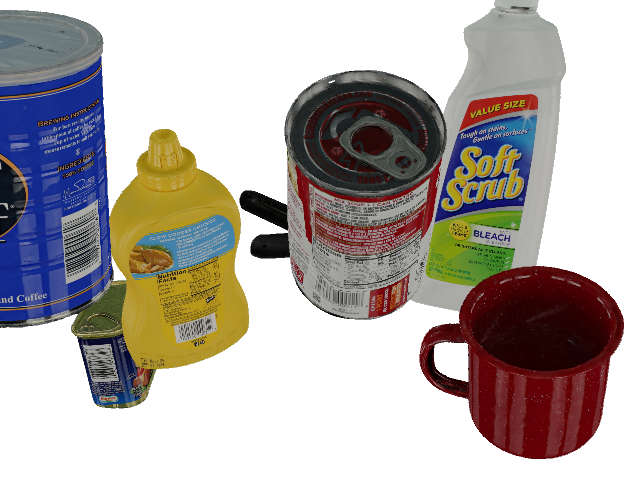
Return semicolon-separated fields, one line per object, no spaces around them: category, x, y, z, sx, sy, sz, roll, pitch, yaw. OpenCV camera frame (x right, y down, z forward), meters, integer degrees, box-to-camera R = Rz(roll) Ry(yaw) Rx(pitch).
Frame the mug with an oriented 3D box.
mug;0.118;0.075;0.641;0.117;0.081;0.093;1;40;9

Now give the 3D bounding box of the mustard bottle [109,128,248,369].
mustard bottle;-0.105;0.004;0.778;0.096;0.192;0.058;-16;41;-18

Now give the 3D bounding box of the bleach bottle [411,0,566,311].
bleach bottle;0.126;-0.070;0.809;0.103;0.251;0.068;10;23;15

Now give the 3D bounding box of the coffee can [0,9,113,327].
coffee can;-0.164;-0.040;0.567;0.103;0.140;0.103;2;28;-1

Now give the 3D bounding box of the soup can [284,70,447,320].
soup can;0.019;-0.017;0.483;0.068;0.068;0.102;0;-35;0

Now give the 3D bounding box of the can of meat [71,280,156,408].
can of meat;-0.190;0.098;1.007;0.057;0.084;0.102;-5;25;6

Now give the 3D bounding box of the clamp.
clamp;0.008;0.001;1.202;0.210;0.036;0.164;15;20;-7
